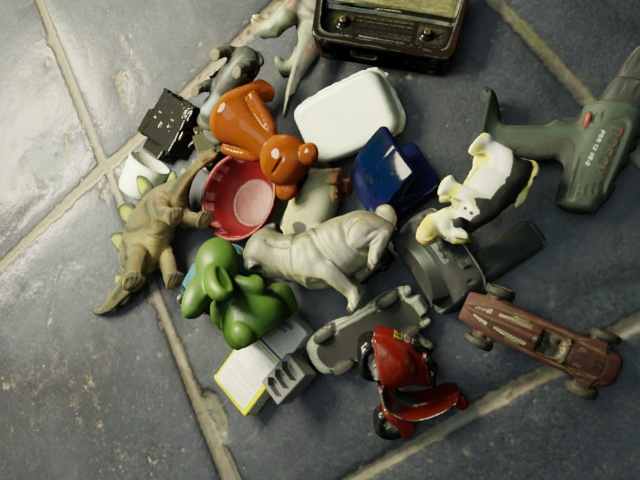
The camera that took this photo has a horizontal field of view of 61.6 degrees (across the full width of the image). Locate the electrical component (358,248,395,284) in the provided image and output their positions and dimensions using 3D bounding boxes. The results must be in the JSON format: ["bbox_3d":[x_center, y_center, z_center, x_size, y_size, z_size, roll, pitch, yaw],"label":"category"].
[{"bbox_3d":[0.086,0.022,0.847,0.094,0.021,0.063,-43,65,13],"label":"electrical component"}]

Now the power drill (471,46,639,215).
[{"bbox_3d":[0.322,-0.158,0.729,0.208,0.086,0.232,14,90,22],"label":"power drill"}]

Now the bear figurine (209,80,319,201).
[{"bbox_3d":[-0.079,-0.163,0.871,0.196,0.132,0.120,35,120,12],"label":"bear figurine"}]

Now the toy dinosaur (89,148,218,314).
[{"bbox_3d":[-0.326,0.008,1.013,0.471,0.105,0.199,-52,45,18],"label":"toy dinosaur"}]

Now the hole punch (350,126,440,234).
[{"bbox_3d":[0.103,-0.095,0.816,0.116,0.092,0.142,-40,58,20],"label":"hole punch"}]

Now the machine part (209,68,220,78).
[{"bbox_3d":[-0.163,-0.275,1.029,0.084,0.039,0.139,-48,65,22],"label":"machine part"}]

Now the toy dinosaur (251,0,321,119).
[{"bbox_3d":[-0.018,-0.421,0.939,0.192,0.131,0.404,-18,79,25],"label":"toy dinosaur"}]

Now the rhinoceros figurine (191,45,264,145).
[{"bbox_3d":[-0.164,-0.252,0.943,0.073,0.112,0.190,39,123,10],"label":"rhinoceros figurine"}]

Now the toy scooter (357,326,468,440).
[{"bbox_3d":[0.130,0.196,0.743,0.135,0.075,0.183,-9,111,15],"label":"toy scooter"}]

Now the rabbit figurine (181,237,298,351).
[{"bbox_3d":[-0.142,0.080,0.817,0.121,0.159,0.170,-34,87,24],"label":"rabbit figurine"}]

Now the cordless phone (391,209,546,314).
[{"bbox_3d":[0.208,0.004,0.764,0.184,0.088,0.147,-33,66,7],"label":"cordless phone"}]

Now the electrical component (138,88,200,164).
[{"bbox_3d":[-0.299,-0.223,1.080,0.115,0.058,0.134,33,96,31],"label":"electrical component"}]

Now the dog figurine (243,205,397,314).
[{"bbox_3d":[-0.003,-0.001,0.779,0.191,0.121,0.172,27,83,8],"label":"dog figurine"}]

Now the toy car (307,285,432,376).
[{"bbox_3d":[0.071,0.137,0.809,0.202,0.056,0.073,-32,91,19],"label":"toy car"}]

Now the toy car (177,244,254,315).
[{"bbox_3d":[-0.179,0.057,0.947,0.161,0.109,0.103,-44,39,27],"label":"toy car"}]

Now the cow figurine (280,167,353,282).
[{"bbox_3d":[-0.031,-0.026,0.883,0.127,0.085,0.195,12,84,30],"label":"cow figurine"}]

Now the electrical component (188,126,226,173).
[{"bbox_3d":[-0.213,-0.178,1.036,0.078,0.045,0.102,-24,70,-8],"label":"electrical component"}]

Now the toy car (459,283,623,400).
[{"bbox_3d":[0.280,0.126,0.685,0.202,0.053,0.089,25,96,12],"label":"toy car"}]

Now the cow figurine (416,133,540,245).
[{"bbox_3d":[0.203,-0.048,0.702,0.098,0.068,0.167,37,101,16],"label":"cow figurine"}]

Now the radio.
[{"bbox_3d":[0.106,-0.342,0.835,0.230,0.073,0.131,12,87,9],"label":"radio"}]
